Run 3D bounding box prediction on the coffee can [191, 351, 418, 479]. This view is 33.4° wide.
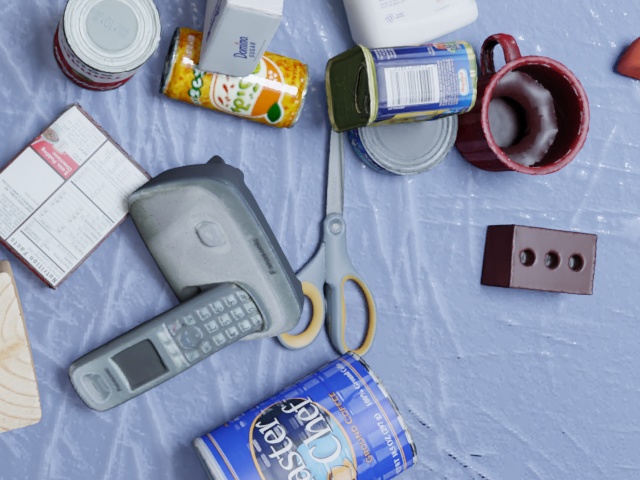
[{"bbox_3d":[-0.012,0.162,0.808,0.140,0.103,0.103,-29,98,-14],"label":"coffee can"}]

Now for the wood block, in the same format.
[{"bbox_3d":[-0.235,0.069,0.690,0.090,0.206,0.090,-13,95,-16],"label":"wood block"}]

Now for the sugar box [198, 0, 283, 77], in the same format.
[{"bbox_3d":[-0.050,-0.215,0.768,0.048,0.093,0.176,8,69,-16],"label":"sugar box"}]

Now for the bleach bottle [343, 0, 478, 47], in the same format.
[{"bbox_3d":[0.047,-0.270,0.786,0.102,0.068,0.251,-23,122,-14],"label":"bleach bottle"}]

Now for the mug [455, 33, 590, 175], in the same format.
[{"bbox_3d":[0.153,-0.108,0.860,0.093,0.082,0.117,-19,96,-15],"label":"mug"}]

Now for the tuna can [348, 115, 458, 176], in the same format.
[{"bbox_3d":[0.066,-0.094,0.861,0.086,0.034,0.086,0,91,-16],"label":"tuna can"}]

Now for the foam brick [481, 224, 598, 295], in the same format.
[{"bbox_3d":[0.181,0.016,0.886,0.078,0.051,0.053,5,89,-16],"label":"foam brick"}]

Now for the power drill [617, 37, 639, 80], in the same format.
[{"bbox_3d":[0.313,-0.228,0.915,0.184,0.057,0.187,14,87,-16],"label":"power drill"}]

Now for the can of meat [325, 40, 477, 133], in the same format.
[{"bbox_3d":[0.059,-0.113,0.787,0.083,0.102,0.057,-7,93,-16],"label":"can of meat"}]

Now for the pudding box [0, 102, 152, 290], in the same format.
[{"bbox_3d":[-0.190,-0.033,0.789,0.113,0.039,0.090,-46,103,-8],"label":"pudding box"}]

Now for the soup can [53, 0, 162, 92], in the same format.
[{"bbox_3d":[-0.153,-0.146,0.763,0.068,0.102,0.068,0,91,-17],"label":"soup can"}]

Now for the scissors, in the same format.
[{"bbox_3d":[-0.006,0.001,0.852,0.096,0.016,0.202,-14,94,-15],"label":"scissors"}]
